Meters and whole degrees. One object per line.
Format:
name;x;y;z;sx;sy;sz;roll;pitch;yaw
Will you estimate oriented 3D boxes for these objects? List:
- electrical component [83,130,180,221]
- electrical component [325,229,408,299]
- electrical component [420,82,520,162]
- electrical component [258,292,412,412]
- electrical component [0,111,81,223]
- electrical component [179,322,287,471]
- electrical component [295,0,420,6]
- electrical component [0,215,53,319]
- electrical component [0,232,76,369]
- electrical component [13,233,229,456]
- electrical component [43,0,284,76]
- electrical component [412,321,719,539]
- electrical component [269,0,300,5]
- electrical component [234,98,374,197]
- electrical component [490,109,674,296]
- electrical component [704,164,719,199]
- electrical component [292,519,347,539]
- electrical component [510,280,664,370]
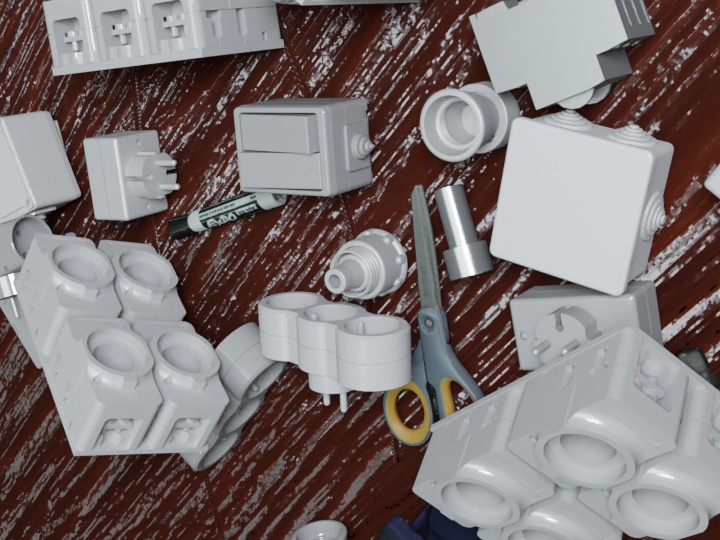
electrical component;-0.172;-0.075;0.854;0.077;0.047;0.065;3;106;35
electrical component;0.000;0.000;0.746;0.048;0.062;0.048;11;111;32
electrical component;0.070;-0.094;0.674;0.045;0.055;0.045;11;110;32
electrical component;-0.019;0.065;0.773;0.138;0.052;0.073;14;112;46
electrical component;-0.284;-0.081;0.922;0.062;0.061;0.096;-20;92;37
electrical component;-0.119;0.091;0.863;0.074;0.052;0.138;44;123;16
electrical component;0.009;-0.202;0.643;0.063;0.121;0.078;43;124;20
electrical component;-0.292;0.001;0.901;0.077;0.043;0.079;-16;91;35
electrical component;-0.271;0.029;0.954;0.100;0.048;0.099;-40;79;37
electrical component;-0.184;0.050;0.822;0.060;0.105;0.186;-60;44;28
electrical component;-0.144;-0.181;0.776;0.150;0.089;0.061;1;105;35
electrical component;0.128;0.117;0.643;0.105;0.060;0.186;36;140;-13
electrical component;-0.044;-0.196;0.713;0.040;0.078;0.040;14;124;22
electrical component;-0.036;-0.085;0.747;0.096;0.061;0.061;6;107;34
electrical component;0.134;-0.043;0.648;0.100;0.048;0.099;20;114;29
electrical component;0.238;-0.057;0.572;0.066;0.047;0.076;43;124;17
electrical component;-0.027;0.237;0.850;0.044;0.044;0.065;1;109;35
electrical component;0.131;0.039;0.658;0.083;0.076;0.047;-4;101;36
